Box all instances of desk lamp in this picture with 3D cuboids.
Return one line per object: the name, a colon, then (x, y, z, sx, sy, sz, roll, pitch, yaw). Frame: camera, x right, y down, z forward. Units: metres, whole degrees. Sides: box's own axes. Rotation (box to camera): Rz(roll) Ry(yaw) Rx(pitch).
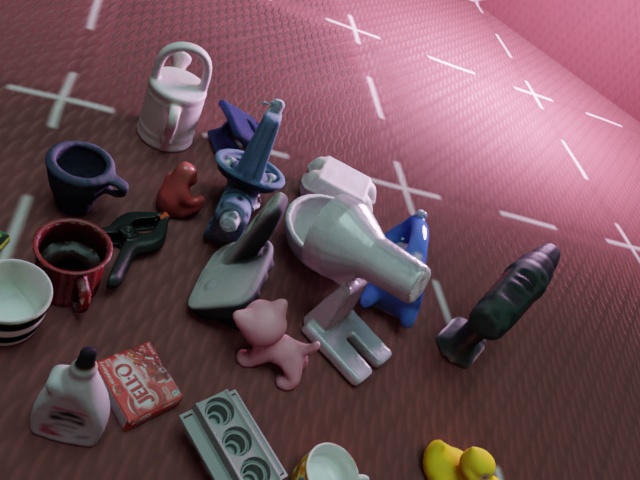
desk lamp: (0.056, 0.067, 0.839, 0.203, 0.213, 0.118, 45, 42, 15)

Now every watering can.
watering can: (-0.250, -0.261, 0.992, 0.101, 0.194, 0.172, -7, 54, -36)

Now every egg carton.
egg carton: (0.036, -0.096, 1.100, 0.150, 0.069, 0.107, 27, 41, -6)

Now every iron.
iron: (0.149, 0.021, 0.998, 0.119, 0.141, 0.258, 26, 41, -6)

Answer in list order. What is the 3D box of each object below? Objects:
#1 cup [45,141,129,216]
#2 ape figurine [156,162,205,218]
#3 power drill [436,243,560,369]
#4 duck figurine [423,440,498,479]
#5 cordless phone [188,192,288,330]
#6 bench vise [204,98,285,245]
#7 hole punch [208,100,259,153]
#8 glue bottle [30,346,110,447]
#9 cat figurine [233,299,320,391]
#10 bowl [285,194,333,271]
cup: (-0.338, -0.076, 0.830, 0.118, 0.095, 0.092, 26, 41, -7)
ape figurine: (-0.220, -0.085, 0.914, 0.076, 0.092, 0.077, -17, 59, -41)
power drill: (0.289, 0.112, 0.942, 0.075, 0.208, 0.230, 43, 42, 13)
duck figurine: (0.198, 0.311, 0.782, 0.104, 0.086, 0.078, 44, 42, 14)
cordless phone: (-0.106, 0.024, 0.804, 0.094, 0.185, 0.147, 24, 41, -8)
bench vise: (-0.101, -0.100, 0.904, 0.122, 0.219, 0.207, 10, 45, -23)
hole punch: (-0.146, -0.203, 1.078, 0.101, 0.091, 0.108, -5, 52, -35)
glue bottle: (-0.251, 0.157, 0.590, 0.078, 0.173, 0.037, 17, 42, -16)
cat figurine: (-0.061, 0.130, 0.778, 0.128, 0.117, 0.067, 28, 41, -4)
bowl: (0.009, 0.004, 0.980, 0.168, 0.074, 0.167, 17, 42, -16)
